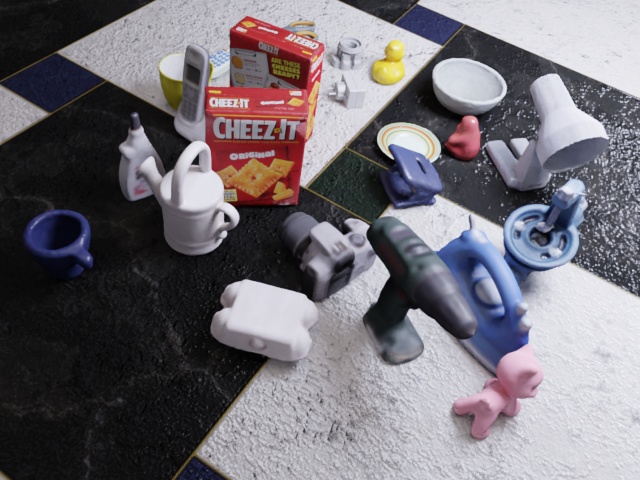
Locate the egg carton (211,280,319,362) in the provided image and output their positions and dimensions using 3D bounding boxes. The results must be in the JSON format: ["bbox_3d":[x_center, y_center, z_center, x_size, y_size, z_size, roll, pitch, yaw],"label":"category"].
[{"bbox_3d":[-0.081,0.121,0.848,0.150,0.069,0.107,13,50,1],"label":"egg carton"}]

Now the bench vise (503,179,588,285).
[{"bbox_3d":[0.387,-0.041,0.963,0.121,0.220,0.208,27,52,13],"label":"bench vise"}]

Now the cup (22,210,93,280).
[{"bbox_3d":[-0.377,0.023,0.861,0.117,0.095,0.092,34,53,18],"label":"cup"}]

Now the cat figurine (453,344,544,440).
[{"bbox_3d":[0.262,0.207,0.805,0.128,0.118,0.067,-26,59,-27],"label":"cat figurine"}]

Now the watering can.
[{"bbox_3d":[-0.209,-0.074,0.904,0.173,0.194,0.101,8,50,-3],"label":"watering can"}]

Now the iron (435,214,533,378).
[{"bbox_3d":[0.267,0.088,0.888,0.119,0.141,0.257,-12,54,-19],"label":"iron"}]

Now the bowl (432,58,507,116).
[{"bbox_3d":[0.325,-0.331,1.285,0.167,0.075,0.167,5,50,-6],"label":"bowl"}]

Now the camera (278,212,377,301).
[{"bbox_3d":[0.009,0.003,0.939,0.143,0.101,0.136,-31,62,-29],"label":"camera"}]

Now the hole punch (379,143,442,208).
[{"bbox_3d":[0.176,-0.127,1.081,0.101,0.091,0.108,-8,53,-16],"label":"hole punch"}]

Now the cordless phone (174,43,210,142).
[{"bbox_3d":[-0.201,-0.259,1.063,0.147,0.185,0.094,29,52,14],"label":"cordless phone"}]

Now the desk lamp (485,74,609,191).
[{"bbox_3d":[0.429,-0.192,1.098,0.118,0.213,0.203,-8,53,-15],"label":"desk lamp"}]

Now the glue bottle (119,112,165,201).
[{"bbox_3d":[-0.302,-0.142,0.958,0.078,0.173,0.037,-31,62,-30],"label":"glue bottle"}]

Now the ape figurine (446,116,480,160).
[{"bbox_3d":[0.299,-0.216,1.175,0.078,0.092,0.076,-12,54,-18],"label":"ape figurine"}]

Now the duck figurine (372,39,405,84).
[{"bbox_3d":[0.165,-0.417,1.320,0.077,0.086,0.105,27,52,13],"label":"duck figurine"}]

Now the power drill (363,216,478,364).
[{"bbox_3d":[0.129,0.087,0.821,0.076,0.208,0.229,-15,55,-20],"label":"power drill"}]
